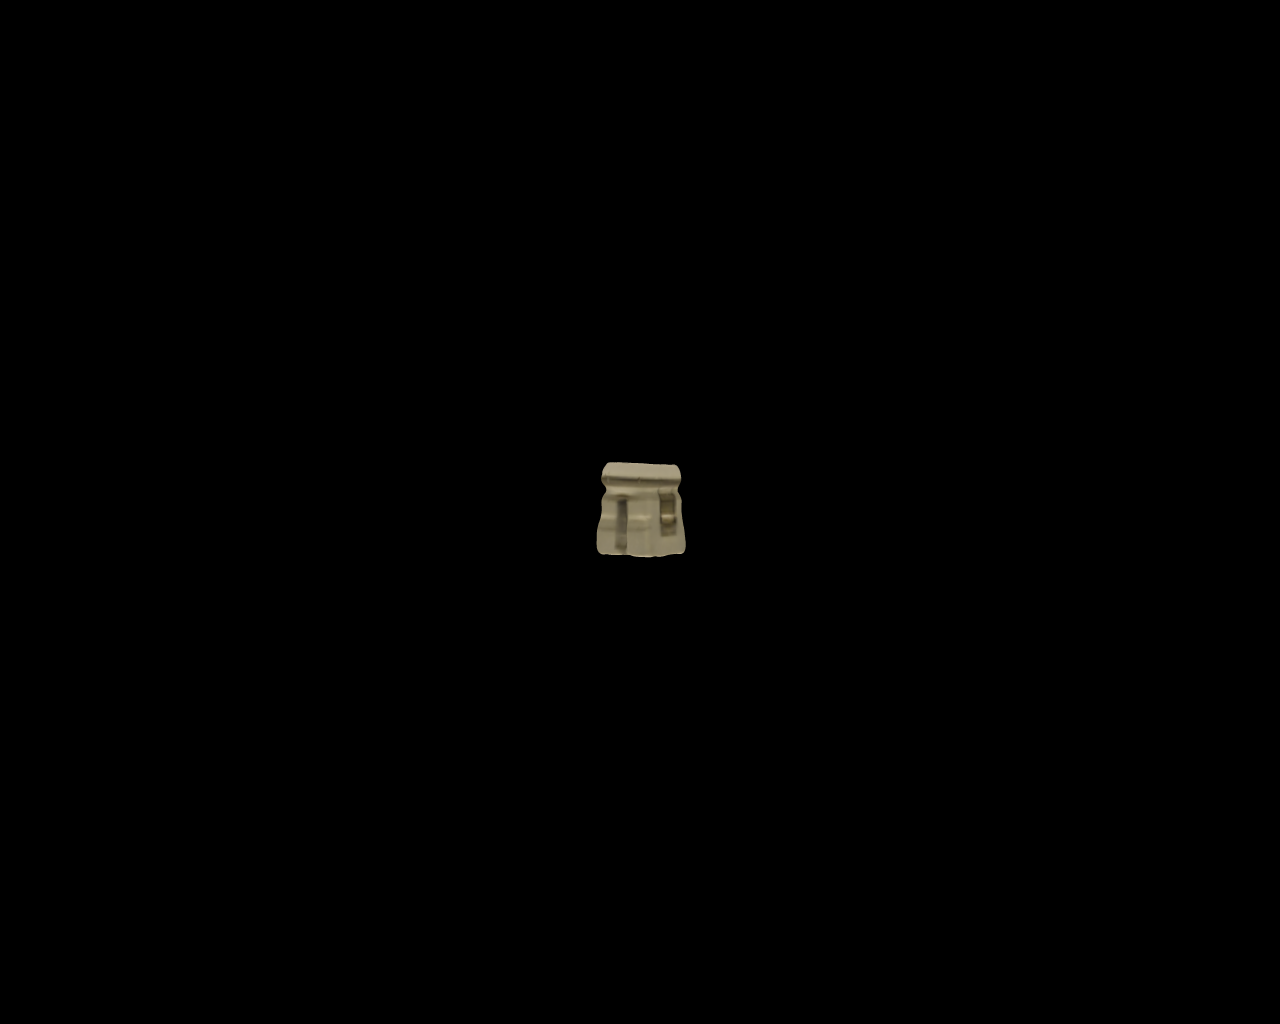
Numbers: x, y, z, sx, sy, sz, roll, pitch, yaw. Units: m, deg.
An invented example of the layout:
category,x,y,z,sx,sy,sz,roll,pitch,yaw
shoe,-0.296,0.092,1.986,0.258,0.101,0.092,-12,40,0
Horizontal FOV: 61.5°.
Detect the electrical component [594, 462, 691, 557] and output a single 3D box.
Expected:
category,x,y,z,sx,sy,sz,roll,pitch,yaw
electrical component,0.001,-0.003,0.650,0.066,0.055,0.048,2,3,40
